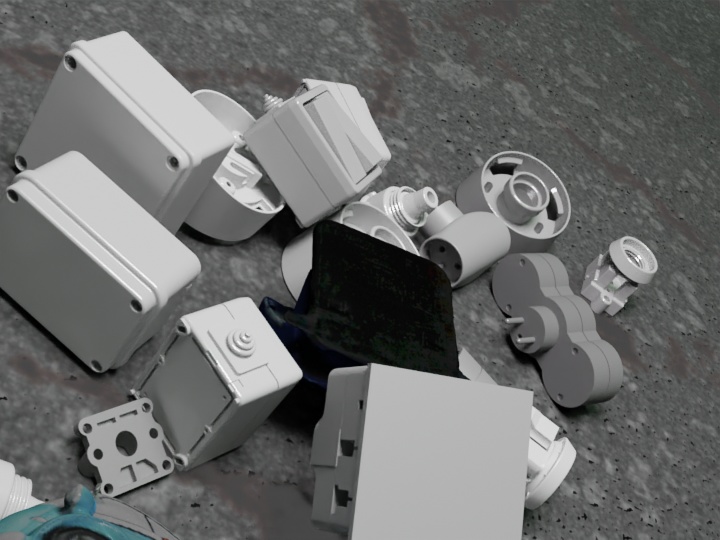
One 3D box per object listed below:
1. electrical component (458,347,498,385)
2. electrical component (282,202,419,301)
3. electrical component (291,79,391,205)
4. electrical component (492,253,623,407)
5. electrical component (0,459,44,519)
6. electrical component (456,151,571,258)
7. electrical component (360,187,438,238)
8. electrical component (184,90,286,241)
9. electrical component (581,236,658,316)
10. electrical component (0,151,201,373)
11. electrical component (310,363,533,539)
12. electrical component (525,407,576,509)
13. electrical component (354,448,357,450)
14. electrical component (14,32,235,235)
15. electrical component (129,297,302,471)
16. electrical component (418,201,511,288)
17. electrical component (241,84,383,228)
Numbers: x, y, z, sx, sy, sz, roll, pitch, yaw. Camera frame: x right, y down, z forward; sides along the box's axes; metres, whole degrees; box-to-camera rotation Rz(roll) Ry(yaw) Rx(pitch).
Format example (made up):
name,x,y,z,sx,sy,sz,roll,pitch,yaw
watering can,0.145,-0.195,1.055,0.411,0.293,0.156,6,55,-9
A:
name,x,y,z,sx,sy,sz,roll,pitch,yaw
electrical component,0.070,0.090,0.756,0.047,0.055,0.055,44,39,-1
electrical component,0.000,0.000,0.797,0.099,0.064,0.099,34,35,-28
electrical component,-0.024,-0.107,0.864,0.061,0.061,0.096,0,53,-39
electrical component,0.145,0.047,0.858,0.074,0.052,0.138,-2,54,-40
electrical component,-0.183,0.116,0.536,0.062,0.048,0.048,27,40,-26
electrical component,0.136,-0.055,0.959,0.099,0.064,0.099,12,58,-20
electrical component,0.032,-0.046,0.845,0.048,0.062,0.048,26,52,-40
electrical component,-0.096,-0.072,0.768,0.099,0.064,0.099,27,37,-23
electrical component,0.234,0.003,0.969,0.048,0.055,0.066,35,39,-6
electrical component,-0.163,-0.004,0.640,0.113,0.078,0.057,41,36,2
electrical component,0.027,0.153,0.593,0.105,0.060,0.186,12,77,-26
electrical component,0.112,0.129,0.749,0.057,0.058,0.078,38,39,3
electrical component,0.009,0.133,0.655,0.047,0.065,0.076,19,45,-23
electrical component,-0.154,-0.077,0.695,0.109,0.108,0.056,44,36,6
electrical component,-0.079,0.062,0.629,0.061,0.096,0.061,-19,66,-47
electrical component,0.074,-0.030,0.883,0.079,0.043,0.077,49,40,12
electrical component,-0.034,-0.090,0.776,0.096,0.061,0.061,56,27,-7
